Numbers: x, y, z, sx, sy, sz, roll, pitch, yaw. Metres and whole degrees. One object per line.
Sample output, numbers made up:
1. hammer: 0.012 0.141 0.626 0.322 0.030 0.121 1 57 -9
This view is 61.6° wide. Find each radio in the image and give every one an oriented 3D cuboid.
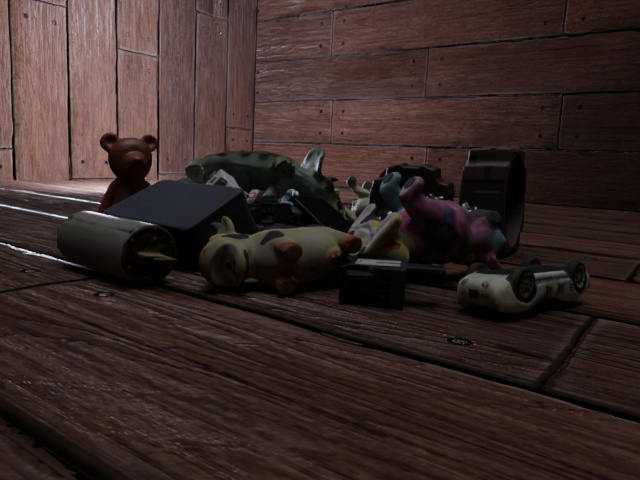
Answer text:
1. radio: -0.219 -0.031 0.836 0.230 0.073 0.131 11 37 38

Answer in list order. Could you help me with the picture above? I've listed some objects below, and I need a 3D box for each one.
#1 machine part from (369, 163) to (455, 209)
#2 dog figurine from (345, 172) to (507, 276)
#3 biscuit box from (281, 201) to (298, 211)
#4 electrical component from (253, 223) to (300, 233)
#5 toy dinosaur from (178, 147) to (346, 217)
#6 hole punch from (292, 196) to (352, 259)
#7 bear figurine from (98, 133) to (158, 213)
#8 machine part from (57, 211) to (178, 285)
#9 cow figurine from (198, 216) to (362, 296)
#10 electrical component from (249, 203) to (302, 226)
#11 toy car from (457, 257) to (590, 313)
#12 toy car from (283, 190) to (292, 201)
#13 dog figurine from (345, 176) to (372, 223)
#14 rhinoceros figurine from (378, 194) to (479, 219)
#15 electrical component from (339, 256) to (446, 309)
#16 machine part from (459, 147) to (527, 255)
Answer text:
1. machine part: 0.179 -0.069 1.061 0.180 0.179 0.056 7 11 24
2. dog figurine: 0.166 0.012 0.770 0.219 0.191 0.108 36 -6 -18
3. biscuit box: -0.073 -0.055 1.230 0.059 0.062 0.203 -3 11 -37
4. electrical component: -0.044 0.011 0.797 0.102 0.078 0.045 4 28 31
5. toy dinosaur: -0.142 -0.134 1.115 0.405 0.131 0.192 8 20 9
6. hole punch: -0.002 -0.003 0.872 0.116 0.092 0.142 41 16 25
7. bear figurine: -0.340 -0.099 0.991 0.120 0.195 0.132 1 9 -35
8. machine part: -0.266 0.008 0.696 0.243 0.079 0.079 8 10 38
9. cow figurine: -0.060 0.018 0.676 0.195 0.085 0.127 -6 18 -36
10. electrical component: -0.096 -0.030 0.980 0.134 0.058 0.115 1 -7 -8
11. toy car: 0.246 0.053 0.640 0.201 0.056 0.074 -2 3 -38
12. toy car: -0.129 -0.090 1.375 0.162 0.109 0.103 16 34 9
13. dog figurine: 0.147 -0.050 1.220 0.191 0.121 0.172 29 13 30
14. rhinoceros figurine: 0.192 -0.026 0.965 0.191 0.112 0.073 -2 3 24
15. electrical component: 0.085 0.048 0.632 0.119 0.047 0.075 4 9 6
16. machine part: 0.335 -0.076 1.037 0.087 0.200 0.201 5 9 32
